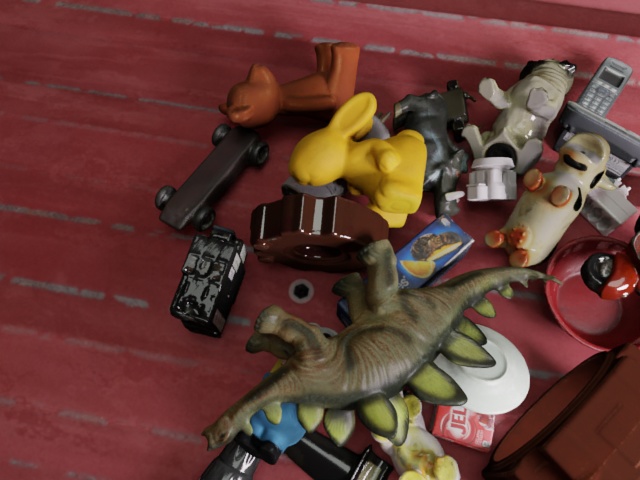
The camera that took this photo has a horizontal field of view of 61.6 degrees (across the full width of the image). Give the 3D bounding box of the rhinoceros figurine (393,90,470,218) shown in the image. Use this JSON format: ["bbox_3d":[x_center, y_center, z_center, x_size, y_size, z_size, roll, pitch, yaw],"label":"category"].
[{"bbox_3d":[0.161,-0.124,0.792,0.112,0.073,0.190,-7,78,3],"label":"rhinoceros figurine"}]

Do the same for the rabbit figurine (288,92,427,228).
[{"bbox_3d":[0.048,-0.106,0.700,0.173,0.122,0.162,8,84,1],"label":"rabbit figurine"}]

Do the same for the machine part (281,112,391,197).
[{"bbox_3d":[0.025,-0.110,0.790,0.079,0.079,0.243,38,72,15],"label":"machine part"}]

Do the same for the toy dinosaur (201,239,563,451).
[{"bbox_3d":[0.086,0.108,0.613,0.471,0.105,0.199,-29,72,-22],"label":"toy dinosaur"}]

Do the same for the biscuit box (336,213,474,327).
[{"bbox_3d":[0.114,0.052,0.730,0.203,0.062,0.059,-39,71,-15],"label":"biscuit box"}]

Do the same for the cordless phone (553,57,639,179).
[{"bbox_3d":[0.458,-0.194,0.821,0.147,0.088,0.184,34,67,14],"label":"cordless phone"}]

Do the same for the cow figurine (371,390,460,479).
[{"bbox_3d":[0.102,0.232,0.648,0.068,0.098,0.167,-30,53,-2],"label":"cow figurine"}]

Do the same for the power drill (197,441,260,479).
[{"bbox_3d":[-0.076,0.354,0.598,0.207,0.086,0.232,37,74,10],"label":"power drill"}]

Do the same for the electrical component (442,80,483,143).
[{"bbox_3d":[0.208,-0.199,0.846,0.078,0.045,0.102,-19,63,23],"label":"electrical component"}]

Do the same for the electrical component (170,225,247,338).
[{"bbox_3d":[-0.141,0.052,0.704,0.058,0.114,0.134,16,68,3],"label":"electrical component"}]

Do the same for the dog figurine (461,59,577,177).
[{"bbox_3d":[0.320,-0.181,0.821,0.121,0.172,0.190,35,39,28],"label":"dog figurine"}]

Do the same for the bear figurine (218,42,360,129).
[{"bbox_3d":[-0.051,-0.233,0.809,0.196,0.120,0.131,-1,109,-15],"label":"bear figurine"}]

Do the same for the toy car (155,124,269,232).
[{"bbox_3d":[-0.158,-0.092,0.797,0.089,0.053,0.202,27,66,15],"label":"toy car"}]

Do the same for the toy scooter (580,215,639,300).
[{"bbox_3d":[0.430,0.027,0.655,0.184,0.075,0.135,-37,45,-11],"label":"toy scooter"}]

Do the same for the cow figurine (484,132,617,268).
[{"bbox_3d":[0.321,-0.053,0.726,0.086,0.127,0.194,41,114,36],"label":"cow figurine"}]

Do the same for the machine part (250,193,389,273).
[{"bbox_3d":[-0.001,-0.002,0.694,0.179,0.179,0.056,4,71,2],"label":"machine part"}]

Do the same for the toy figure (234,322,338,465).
[{"bbox_3d":[-0.032,0.178,0.647,0.082,0.089,0.180,31,55,4],"label":"toy figure"}]

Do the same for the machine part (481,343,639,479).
[{"bbox_3d":[0.280,0.213,0.587,0.201,0.201,0.087,-40,69,-14],"label":"machine part"}]

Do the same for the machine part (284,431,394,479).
[{"bbox_3d":[0.015,0.271,0.655,0.139,0.039,0.084,27,78,9],"label":"machine part"}]
